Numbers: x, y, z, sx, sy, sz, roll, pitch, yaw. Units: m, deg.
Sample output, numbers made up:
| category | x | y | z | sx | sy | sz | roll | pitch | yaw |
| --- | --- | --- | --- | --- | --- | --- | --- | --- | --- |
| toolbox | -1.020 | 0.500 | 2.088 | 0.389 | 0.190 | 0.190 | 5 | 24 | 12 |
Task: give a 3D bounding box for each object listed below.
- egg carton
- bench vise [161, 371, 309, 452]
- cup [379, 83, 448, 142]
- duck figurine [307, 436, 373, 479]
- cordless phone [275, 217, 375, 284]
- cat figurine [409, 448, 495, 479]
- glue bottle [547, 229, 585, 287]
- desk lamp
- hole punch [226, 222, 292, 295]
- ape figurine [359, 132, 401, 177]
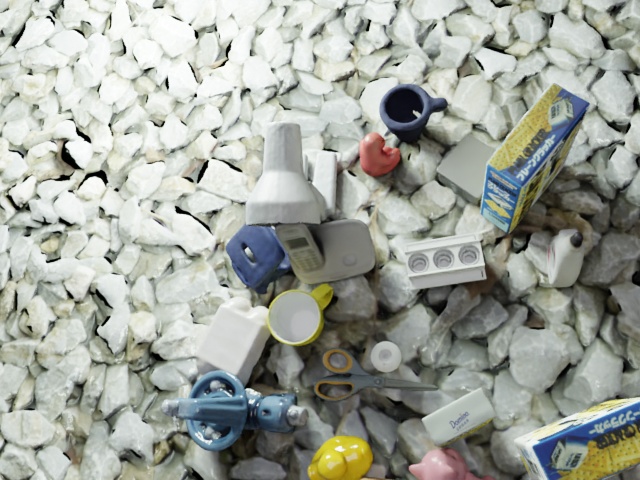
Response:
| category | x | y | z | sx | sy | sz | roll | pitch | yaw |
| --- | --- | --- | --- | --- | --- | --- | --- | --- | --- |
| egg carton | -0.145 | 0.176 | 0.982 | 0.107 | 0.069 | 0.150 | 21 | 79 | 18 |
| bench vise | -0.131 | 0.250 | 0.875 | 0.207 | 0.220 | 0.121 | -17 | 70 | 7 |
| cup | 0.168 | -0.220 | 1.021 | 0.117 | 0.095 | 0.091 | -8 | 71 | 10 |
| duck figurine | 0.028 | 0.344 | 0.882 | 0.104 | 0.086 | 0.077 | -23 | 69 | 5 |
| cordless phone | 0.009 | 0.003 | 0.939 | 0.147 | 0.185 | 0.094 | -15 | 70 | 8 |
| cat figurine | 0.196 | 0.347 | 0.826 | 0.127 | 0.118 | 0.067 | 31 | 82 | 20 |
| glue bottle | 0.372 | 0.018 | 0.859 | 0.037 | 0.173 | 0.078 | -5 | 72 | 12 |
| desk lamp | -0.046 | -0.094 | 0.966 | 0.117 | 0.214 | 0.203 | -1 | 73 | 13 |
| hole punch | -0.110 | 0.027 | 1.009 | 0.101 | 0.091 | 0.108 | -37 | 69 | 0 |
| ape figurine | 0.100 | -0.159 | 1.019 | 0.076 | 0.092 | 0.077 | -45 | 69 | -3 |
